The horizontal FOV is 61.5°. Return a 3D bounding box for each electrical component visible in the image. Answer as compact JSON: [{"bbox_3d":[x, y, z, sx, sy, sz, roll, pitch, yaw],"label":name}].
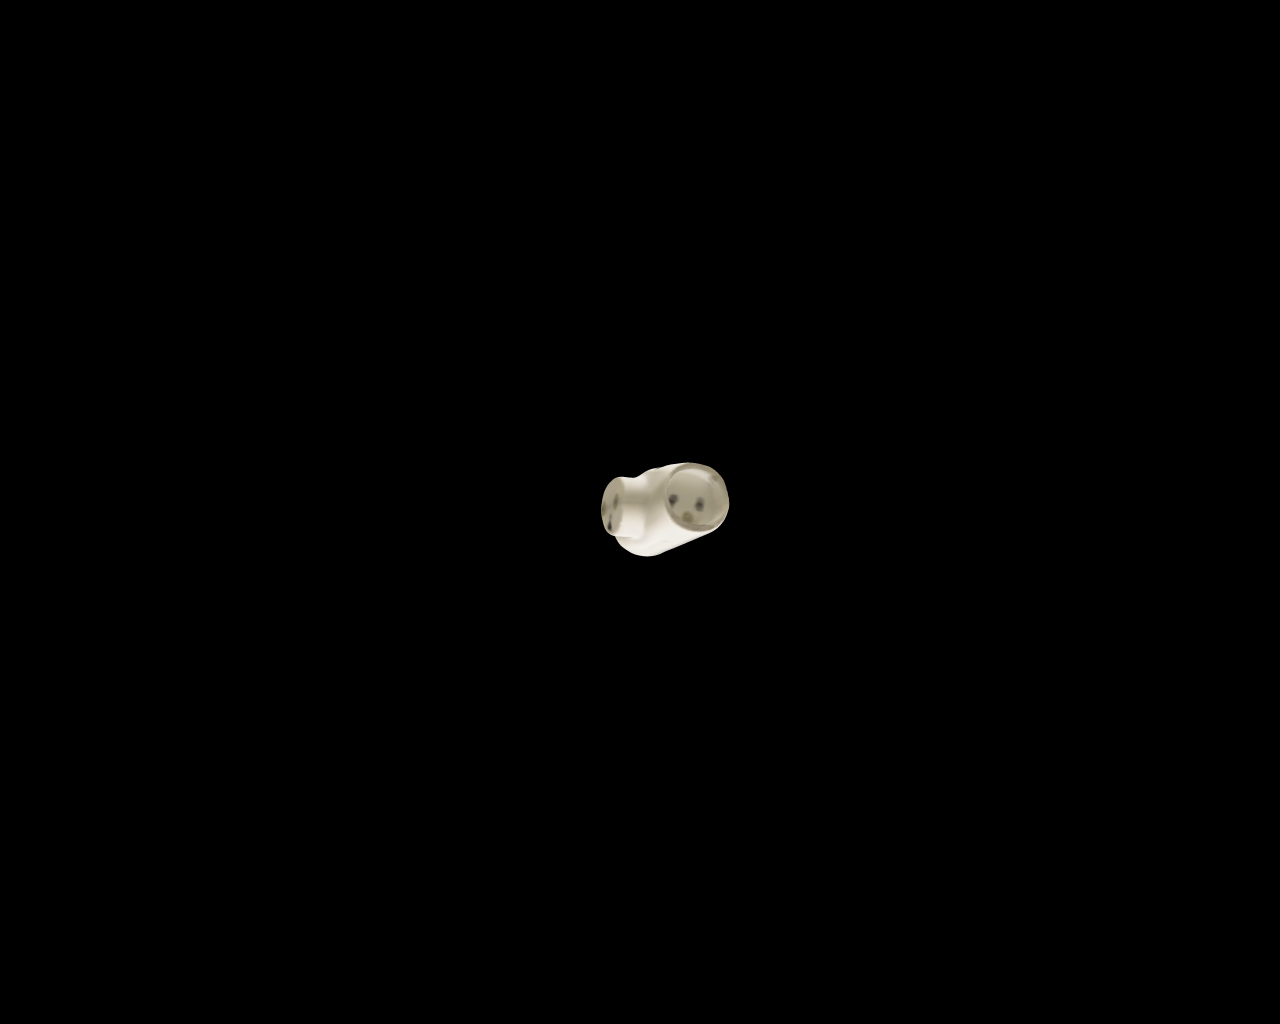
[{"bbox_3d":[0.001,-0.003,0.650,0.079,0.043,0.077,6,-15,-23],"label":"electrical component"}]
